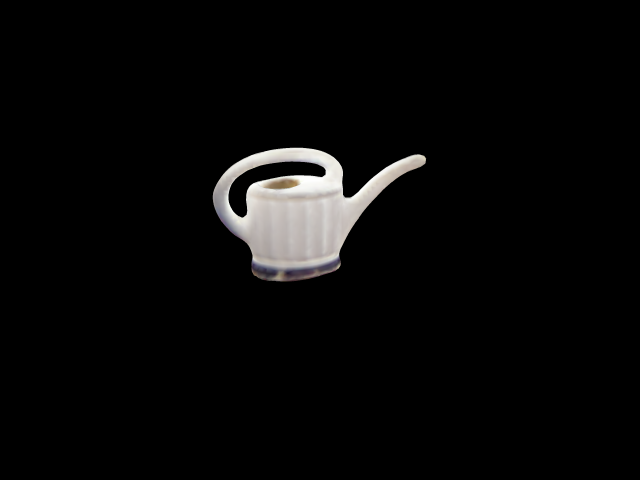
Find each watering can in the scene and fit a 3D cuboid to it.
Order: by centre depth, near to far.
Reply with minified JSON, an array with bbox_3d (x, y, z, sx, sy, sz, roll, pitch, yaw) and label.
[{"bbox_3d":[0.003,-0.043,0.850,0.348,0.220,0.106,-3,23,-7],"label":"watering can"}]
